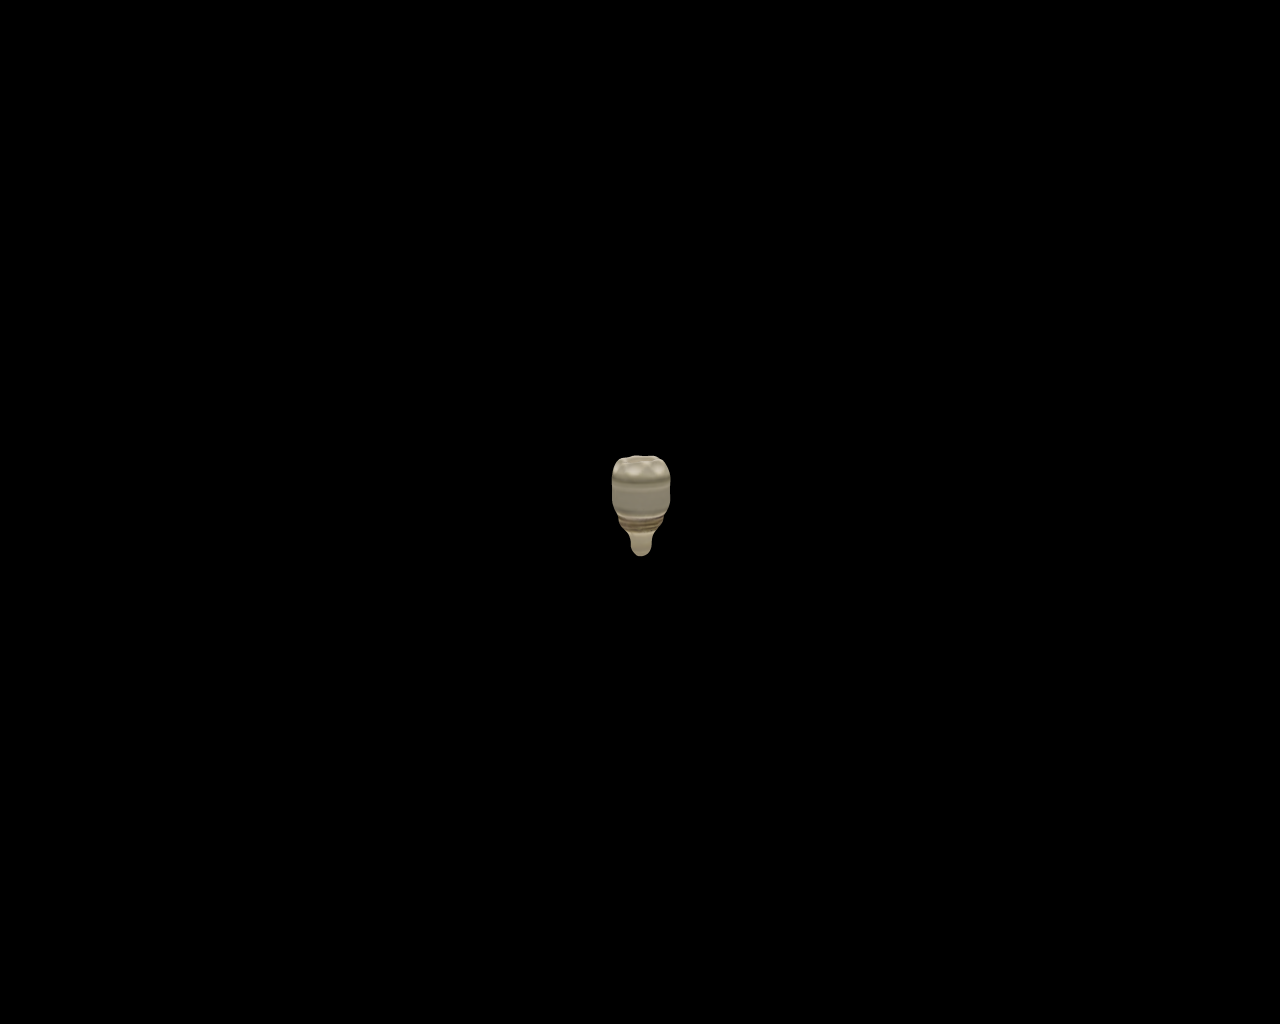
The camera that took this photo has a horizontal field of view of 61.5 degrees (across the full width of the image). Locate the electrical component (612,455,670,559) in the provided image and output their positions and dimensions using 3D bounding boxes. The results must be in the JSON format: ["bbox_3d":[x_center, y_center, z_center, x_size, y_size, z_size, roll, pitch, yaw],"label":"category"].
[{"bbox_3d":[0.001,-0.003,0.650,0.035,0.061,0.035,0,13,0],"label":"electrical component"}]
